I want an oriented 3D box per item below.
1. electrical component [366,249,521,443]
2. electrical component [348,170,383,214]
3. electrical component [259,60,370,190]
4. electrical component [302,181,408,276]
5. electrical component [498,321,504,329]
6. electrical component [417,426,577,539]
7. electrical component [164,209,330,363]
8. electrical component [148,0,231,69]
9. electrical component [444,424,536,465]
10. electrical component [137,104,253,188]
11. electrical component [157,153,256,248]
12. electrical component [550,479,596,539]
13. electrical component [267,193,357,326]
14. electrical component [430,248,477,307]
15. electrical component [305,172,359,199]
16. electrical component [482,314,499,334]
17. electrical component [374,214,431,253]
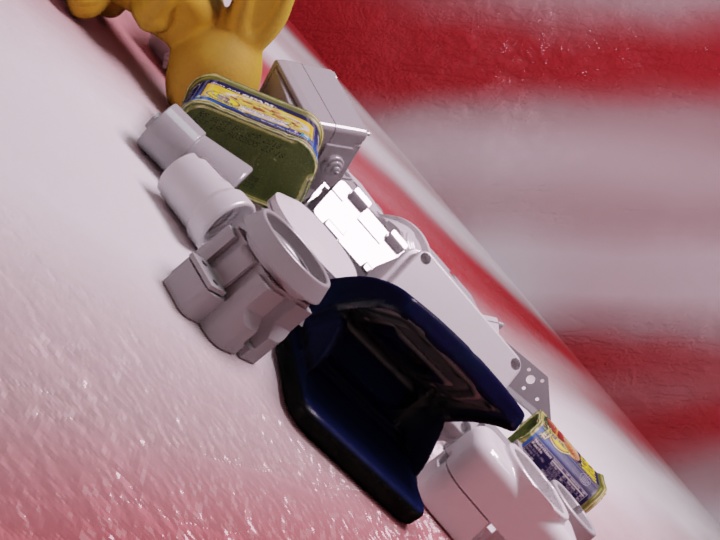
[{"bbox_3d":[0.041,0.051,0.708,0.113,0.078,0.057,49,-28,-11],"label":"electrical component"},{"bbox_3d":[-0.015,-0.061,1.033,0.099,0.048,0.100,56,9,35],"label":"electrical component"},{"bbox_3d":[-0.042,-0.105,0.809,0.061,0.061,0.096,5,42,-35],"label":"electrical component"},{"bbox_3d":[0.000,0.000,0.773,0.121,0.063,0.078,49,50,-12],"label":"electrical component"},{"bbox_3d":[0.098,0.071,0.966,0.047,0.077,0.066,53,8,13],"label":"electrical component"},{"bbox_3d":[0.087,0.146,0.660,0.095,0.059,0.053,50,9,-5],"label":"electrical component"},{"bbox_3d":[-0.053,0.006,0.545,0.058,0.057,0.078,56,10,30],"label":"electrical component"},{"bbox_3d":[-0.127,-0.196,0.900,0.061,0.096,0.061,50,-34,-4],"label":"electrical component"},{"bbox_3d":[0.094,0.141,0.780,0.063,0.042,0.081,47,8,-4],"label":"electrical component"},{"bbox_3d":[-0.104,-0.069,0.658,0.065,0.044,0.044,45,9,-7],"label":"electrical component"},{"bbox_3d":[-0.089,-0.039,0.614,0.046,0.040,0.040,48,7,21],"label":"electrical component"},{"bbox_3d":[0.140,0.188,0.791,0.055,0.047,0.055,49,9,-10],"label":"electrical component"},{"bbox_3d":[-0.041,-0.004,0.667,0.080,0.051,0.080,49,9,-10],"label":"electrical component"},{"bbox_3d":[0.079,0.027,1.123,0.095,0.054,0.059,48,9,-16],"label":"electrical component"},{"bbox_3d":[-0.056,-0.089,0.922,0.108,0.056,0.109,51,9,3],"label":"electrical component"},{"bbox_3d":[0.070,0.066,0.811,0.051,0.080,0.080,13,13,-3],"label":"electrical component"},{"bbox_3d":[0.013,-0.005,0.855,0.080,0.080,0.051,53,15,14],"label":"electrical component"}]
